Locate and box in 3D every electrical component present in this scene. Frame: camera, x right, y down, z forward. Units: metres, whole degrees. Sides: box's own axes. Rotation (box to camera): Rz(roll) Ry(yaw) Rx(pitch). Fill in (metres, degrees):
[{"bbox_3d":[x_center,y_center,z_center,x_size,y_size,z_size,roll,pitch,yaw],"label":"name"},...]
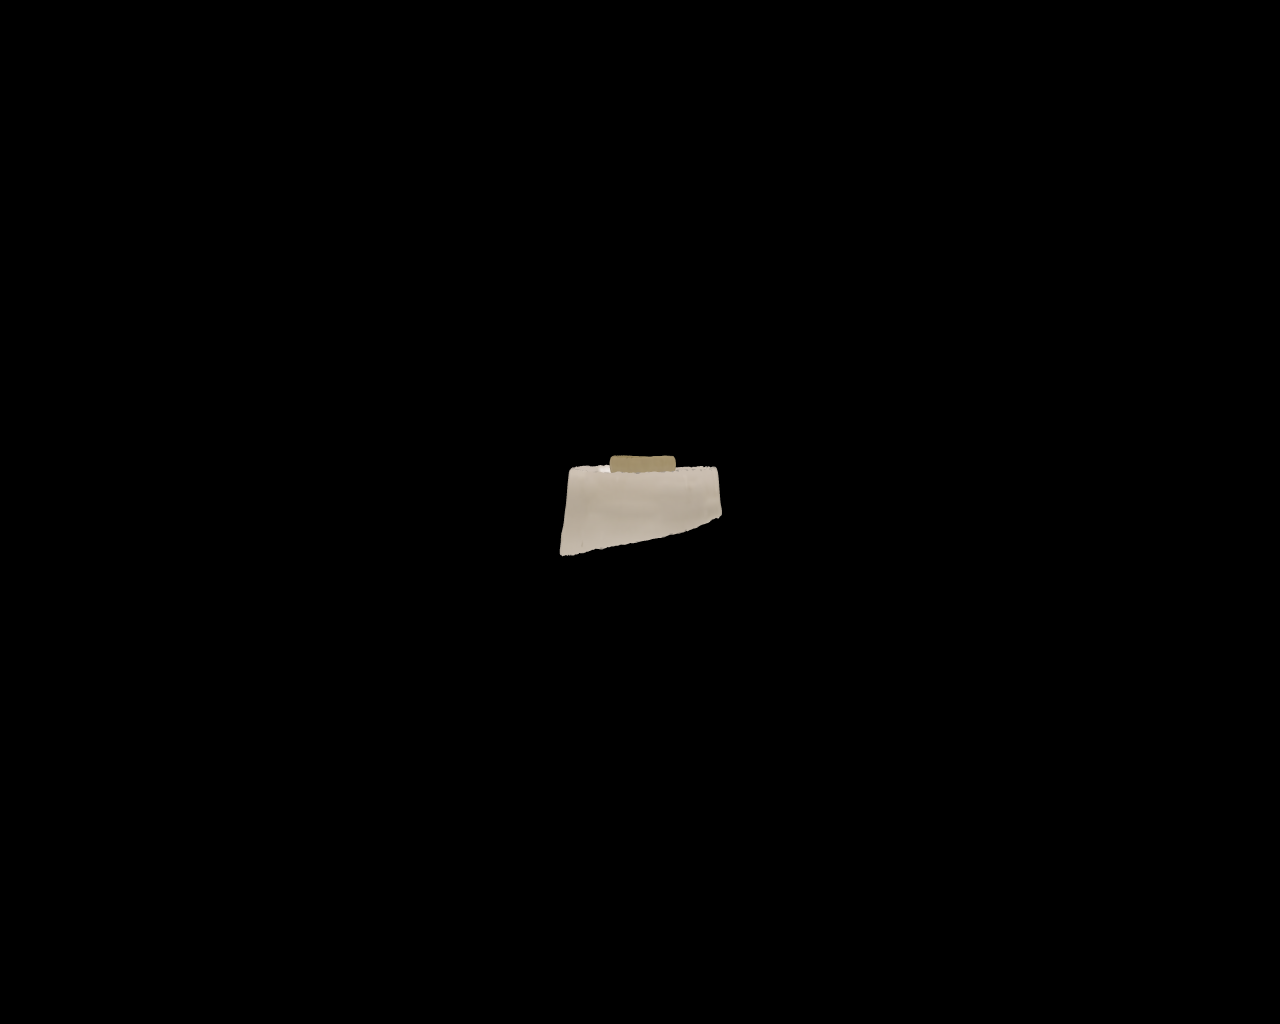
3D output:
[{"bbox_3d":[0.001,-0.003,0.650,0.099,0.064,0.099,0,5,0],"label":"electrical component"}]
